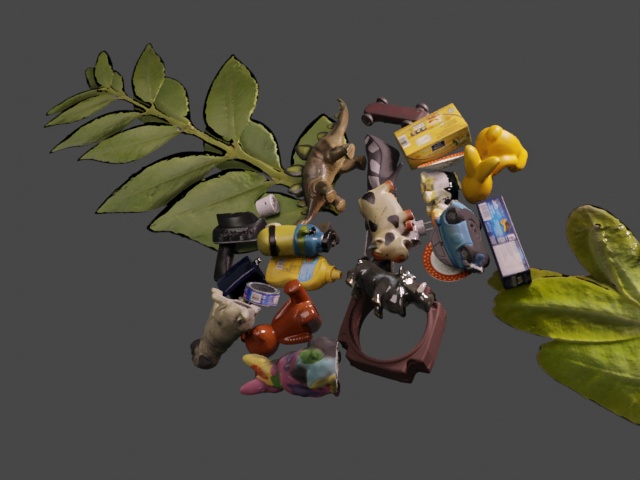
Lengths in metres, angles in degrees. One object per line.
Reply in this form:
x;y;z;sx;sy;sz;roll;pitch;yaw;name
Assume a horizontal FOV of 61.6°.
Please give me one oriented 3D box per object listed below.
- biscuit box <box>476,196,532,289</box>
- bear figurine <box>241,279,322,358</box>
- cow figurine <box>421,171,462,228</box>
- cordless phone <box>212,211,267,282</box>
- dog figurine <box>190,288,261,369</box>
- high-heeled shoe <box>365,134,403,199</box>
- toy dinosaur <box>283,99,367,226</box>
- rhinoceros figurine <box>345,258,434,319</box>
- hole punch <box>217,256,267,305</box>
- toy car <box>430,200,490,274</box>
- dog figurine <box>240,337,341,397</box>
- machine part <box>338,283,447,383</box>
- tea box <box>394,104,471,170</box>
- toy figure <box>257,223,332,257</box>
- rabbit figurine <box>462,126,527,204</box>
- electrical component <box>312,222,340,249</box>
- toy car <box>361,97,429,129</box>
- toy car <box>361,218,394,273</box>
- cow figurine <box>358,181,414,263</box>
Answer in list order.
0.395;0.002;1.160;0.059;0.062;0.203;-18;-127;15;biscuit box
-0.099;0.197;1.228;0.196;0.131;0.120;-26;-126;0;bear figurine
0.293;-0.095;1.263;0.098;0.068;0.167;-9;-132;5;cow figurine
-0.224;0.022;1.441;0.147;0.088;0.184;-3;-110;23;cordless phone
-0.225;0.225;1.238;0.172;0.121;0.190;-169;-80;-76;dog figurine
0.145;-0.179;1.411;0.145;0.086;0.249;-59;-152;21;high-heeled shoe
0.016;-0.214;1.456;0.199;0.105;0.471;8;-121;33;toy dinosaur
0.143;0.102;1.107;0.191;0.073;0.112;26;-118;37;rhinoceros figurine
-0.204;0.100;1.365;0.142;0.092;0.116;-43;-132;-1;hole punch
0.295;0.004;1.164;0.103;0.109;0.161;-26;-119;36;toy car
-0.066;0.275;1.134;0.219;0.191;0.108;-4;-117;5;dog figurine
0.153;0.186;1.141;0.201;0.087;0.201;10;-115;29;machine part
0.288;-0.264;1.379;0.170;0.068;0.098;-24;-127;8;tea box
-0.064;0.001;1.300;0.180;0.082;0.089;5;-164;14;toy figure
0.386;-0.164;1.234;0.122;0.162;0.173;30;-87;24;rabbit figurine
-0.001;-0.005;1.366;0.102;0.045;0.078;-13;-153;14;electrical component
0.207;-0.340;1.477;0.202;0.053;0.089;20;-121;37;toy car
0.142;0.013;1.278;0.074;0.056;0.202;-1;-120;17;toy car
0.146;-0.031;1.219;0.127;0.085;0.195;-23;-122;-4;cow figurine
